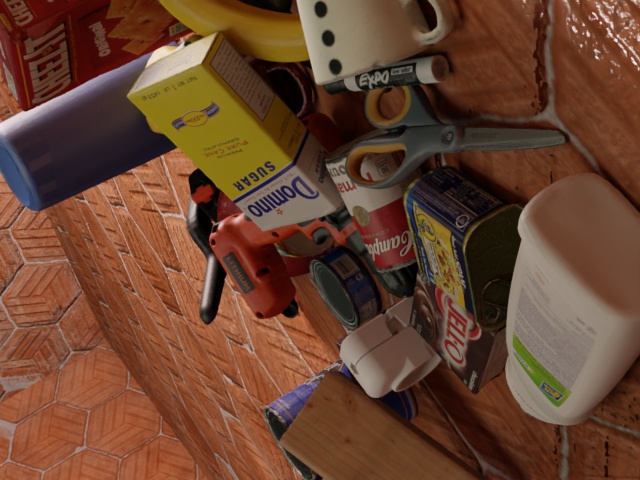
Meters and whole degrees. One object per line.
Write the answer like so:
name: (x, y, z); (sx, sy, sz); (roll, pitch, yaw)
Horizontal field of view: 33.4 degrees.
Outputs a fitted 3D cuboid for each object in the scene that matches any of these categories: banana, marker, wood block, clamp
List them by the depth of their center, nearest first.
marker: (0.044, -0.120, 0.779); (0.121, 0.020, 0.020); (3, 123, 50)
banana: (-0.068, -0.177, 0.820); (0.198, 0.037, 0.070); (32, 151, 17)
wood block: (0.072, 0.226, 1.058); (0.206, 0.090, 0.090); (35, 179, 13)
clamp: (-0.127, -0.057, 1.294); (0.120, 0.039, 0.171); (52, -178, 15)
clamp: (-0.123, 0.016, 1.346); (0.036, 0.164, 0.210); (-36, 74, 33)

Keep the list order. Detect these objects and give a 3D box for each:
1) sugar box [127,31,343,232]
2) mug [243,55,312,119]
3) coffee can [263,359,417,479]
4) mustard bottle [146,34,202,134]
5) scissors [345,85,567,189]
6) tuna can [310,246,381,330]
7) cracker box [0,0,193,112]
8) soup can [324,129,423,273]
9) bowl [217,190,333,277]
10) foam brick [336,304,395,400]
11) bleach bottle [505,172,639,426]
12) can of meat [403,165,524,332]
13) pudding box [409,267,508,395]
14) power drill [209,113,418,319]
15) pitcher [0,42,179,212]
sugar box: (-0.063, -0.082, 0.869); (0.094, 0.048, 0.176); (-14, 130, 41)
mug: (-0.056, -0.129, 0.998); (0.117, 0.093, 0.081); (-19, 110, 35)
coffee can: (0.022, 0.193, 1.192); (0.103, 0.140, 0.103); (51, 161, 25)
mustard bottle: (-0.130, -0.166, 1.129); (0.192, 0.058, 0.096); (1, 88, 60)
scissors: (0.088, -0.088, 0.745); (0.202, 0.016, 0.096); (-16, 68, 48)
tuna can: (0.027, 0.050, 1.126); (0.086, 0.033, 0.086); (51, 160, 25)
cracker box: (-0.212, -0.225, 1.033); (0.072, 0.213, 0.164); (56, 162, 10)
soup can: (0.055, -0.034, 0.862); (0.102, 0.068, 0.069); (63, 162, -10)
bowl: (-0.062, -0.012, 1.177); (0.162, 0.055, 0.162); (37, 154, 21)
foam brick: (0.065, 0.108, 1.044); (0.053, 0.078, 0.051); (25, 143, 61)
bleach bottle: (0.165, 0.061, 0.729); (0.103, 0.068, 0.251); (53, 163, 22)
can of meat: (0.110, 0.004, 0.791); (0.084, 0.057, 0.102); (42, 155, 49)
pudding box: (0.120, 0.065, 0.892); (0.090, 0.039, 0.113); (49, 160, 26)
power drill: (-0.006, 0.001, 0.982); (0.188, 0.057, 0.184); (-37, 82, 40)
pitcher: (-0.262, -0.141, 1.254); (0.149, 0.242, 0.145); (28, 142, 49)
